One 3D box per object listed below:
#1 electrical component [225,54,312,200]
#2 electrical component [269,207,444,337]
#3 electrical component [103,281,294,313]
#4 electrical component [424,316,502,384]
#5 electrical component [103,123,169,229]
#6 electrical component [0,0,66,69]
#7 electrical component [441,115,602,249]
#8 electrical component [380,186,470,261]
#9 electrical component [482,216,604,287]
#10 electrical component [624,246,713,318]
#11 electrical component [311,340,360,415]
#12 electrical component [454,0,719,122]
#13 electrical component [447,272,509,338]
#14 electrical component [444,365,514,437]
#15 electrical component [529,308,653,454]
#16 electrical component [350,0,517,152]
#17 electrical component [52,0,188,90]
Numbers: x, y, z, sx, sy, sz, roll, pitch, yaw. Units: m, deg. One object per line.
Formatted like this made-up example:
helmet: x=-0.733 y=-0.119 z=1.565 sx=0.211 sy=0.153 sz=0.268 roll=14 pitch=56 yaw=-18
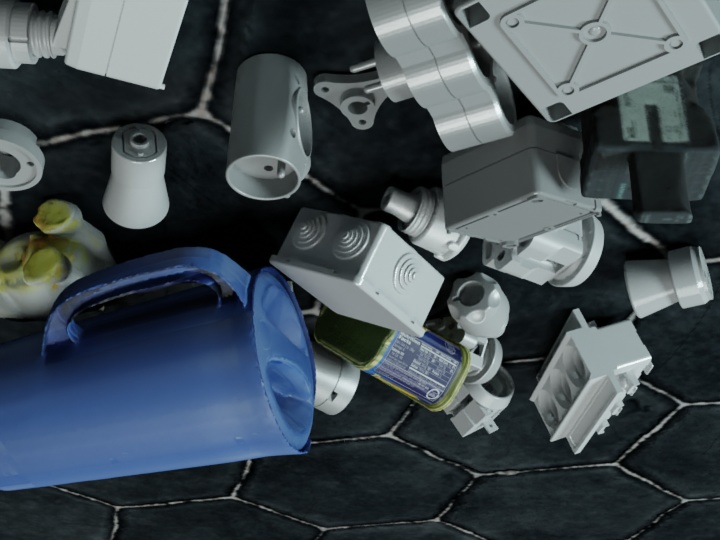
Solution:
electrical component: x=-0.051 y=-0.075 z=0.648 sx=0.044 sy=0.077 sz=0.079 roll=-4 pitch=148 yaw=8
electrical component: x=0.000 y=0.000 z=0.759 sx=0.100 sy=0.048 sz=0.100 roll=14 pitch=162 yaw=42
electrical component: x=-0.126 y=0.060 z=0.874 sx=0.150 sy=0.061 sz=0.089 roll=-1 pitch=147 yaw=4
electrical component: x=0.084 y=0.066 z=0.889 sx=0.055 sy=0.048 sz=0.066 roll=25 pitch=157 yaw=-32
electrical component: x=-0.145 y=-0.064 z=0.703 sx=0.044 sy=0.044 sz=0.065 roll=7 pitch=142 yaw=-9
electrical component: x=-0.192 y=-0.132 z=0.598 sx=0.078 sy=0.040 sz=0.040 roll=3 pitch=147 yaw=-3
electrical component: x=0.096 y=-0.055 z=0.682 sx=0.062 sy=0.061 sz=0.096 roll=11 pitch=159 yaw=-37
electrical component: x=0.045 y=-0.037 z=0.735 sx=0.062 sy=0.048 sz=0.048 roll=23 pitch=142 yaw=-19
electrical component: x=0.130 y=-0.021 z=0.744 sx=0.057 sy=0.058 sz=0.078 roll=19 pitch=143 yaw=-21
electrical component: x=0.229 y=0.008 z=0.798 sx=0.055 sy=0.045 sz=0.045 roll=-15 pitch=144 yaw=23
electrical component: x=-0.035 y=0.091 z=0.928 sx=0.047 sy=0.055 sz=0.055 roll=27 pitch=140 yaw=-28
electrical component: x=0.119 y=-0.142 z=0.556 sx=0.109 sy=0.056 sz=0.109 roll=-21 pitch=141 yaw=30
electrical component: x=0.096 y=0.033 z=0.842 sx=0.043 sy=0.043 sz=0.062 roll=-12 pitch=147 yaw=20
electrical component: x=0.105 y=0.111 z=0.954 sx=0.048 sy=0.066 sz=0.055 roll=-17 pitch=155 yaw=-42
electrical component: x=0.195 y=0.093 z=0.911 sx=0.063 sy=0.078 sz=0.121 roll=-15 pitch=151 yaw=-16
electrical component: x=0.032 y=-0.116 z=0.603 sx=0.074 sy=0.052 sz=0.138 roll=-13 pitch=145 yaw=21
electrical component: x=-0.117 y=-0.149 z=0.548 sx=0.061 sy=0.061 sz=0.096 roll=12 pitch=146 yaw=-17
